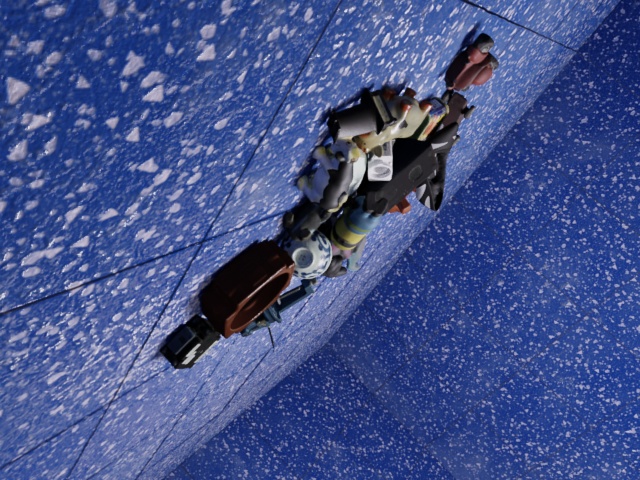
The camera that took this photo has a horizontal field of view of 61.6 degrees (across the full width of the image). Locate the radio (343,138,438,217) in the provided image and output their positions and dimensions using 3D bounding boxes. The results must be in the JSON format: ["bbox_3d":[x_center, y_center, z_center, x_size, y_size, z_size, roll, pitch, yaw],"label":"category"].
[{"bbox_3d":[0.161,-0.149,1.258,0.229,0.131,0.073,-42,125,-22],"label":"radio"}]

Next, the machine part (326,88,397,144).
[{"bbox_3d":[0.071,-0.216,0.942,0.139,0.084,0.039,-28,-175,-30],"label":"machine part"}]

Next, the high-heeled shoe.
[{"bbox_3d":[0.310,-0.180,1.379,0.086,0.145,0.248,-23,165,-27],"label":"high-heeled shoe"}]

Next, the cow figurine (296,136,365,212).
[{"bbox_3d":[0.032,-0.132,1.000,0.068,0.098,0.167,-22,154,-45],"label":"cow figurine"}]

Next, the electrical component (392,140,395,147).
[{"bbox_3d":[0.130,-0.216,1.181,0.078,0.045,0.102,-14,156,-10],"label":"electrical component"}]

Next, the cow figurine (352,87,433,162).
[{"bbox_3d":[0.131,-0.228,1.055,0.195,0.086,0.127,-25,148,-52],"label":"cow figurine"}]

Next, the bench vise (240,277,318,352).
[{"bbox_3d":[-0.109,0.161,1.351,0.241,0.129,0.223,-28,147,0],"label":"bench vise"}]

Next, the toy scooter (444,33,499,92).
[{"bbox_3d":[0.348,-0.393,1.252,0.135,0.075,0.184,-49,164,12],"label":"toy scooter"}]

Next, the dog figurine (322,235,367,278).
[{"bbox_3d":[0.068,-0.023,1.403,0.191,0.109,0.219,-13,134,-44],"label":"dog figurine"}]

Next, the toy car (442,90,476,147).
[{"bbox_3d":[0.355,-0.328,1.440,0.053,0.089,0.202,-41,165,-18],"label":"toy car"}]

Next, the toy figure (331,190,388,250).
[{"bbox_3d":[0.079,-0.040,1.170,0.089,0.082,0.180,-39,178,-28],"label":"toy figure"}]

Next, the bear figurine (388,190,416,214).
[{"bbox_3d":[0.246,-0.122,1.647,0.120,0.132,0.195,-37,159,-14],"label":"bear figurine"}]

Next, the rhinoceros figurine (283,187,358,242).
[{"bbox_3d":[0.006,-0.070,1.159,0.190,0.073,0.112,-45,166,-3],"label":"rhinoceros figurine"}]

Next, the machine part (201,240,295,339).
[{"bbox_3d":[-0.155,0.104,1.156,0.201,0.087,0.201,-40,164,-25],"label":"machine part"}]

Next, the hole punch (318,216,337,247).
[{"bbox_3d":[-0.003,-0.004,1.308,0.142,0.092,0.116,-57,167,28],"label":"hole punch"}]

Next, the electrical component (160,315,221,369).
[{"bbox_3d":[-0.283,0.226,1.184,0.115,0.058,0.134,-46,167,-8],"label":"electrical component"}]
